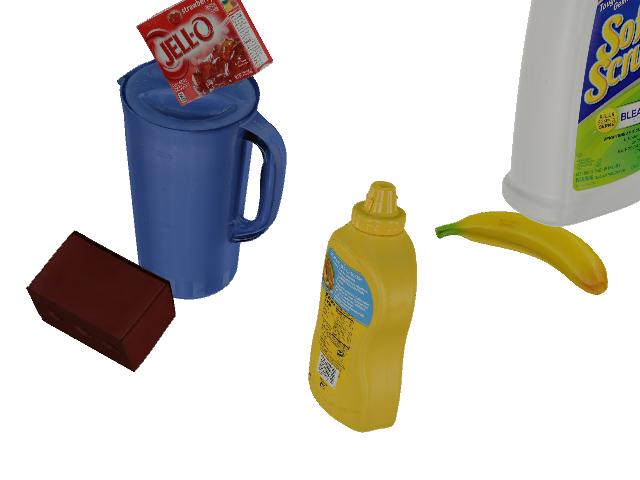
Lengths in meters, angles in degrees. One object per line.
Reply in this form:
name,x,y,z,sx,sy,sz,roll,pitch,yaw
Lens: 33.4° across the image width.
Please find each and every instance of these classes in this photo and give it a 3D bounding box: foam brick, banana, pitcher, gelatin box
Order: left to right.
foam brick,-0.142,0.041,0.704,0.078,0.051,0.053,26,-27,15
pitcher,-0.124,-0.054,1.085,0.144,0.243,0.149,-8,43,-16
gelatin box,-0.091,-0.153,0.832,0.089,0.073,0.030,-15,21,39
banana,0.205,0.007,1.026,0.069,0.037,0.198,-39,37,-27

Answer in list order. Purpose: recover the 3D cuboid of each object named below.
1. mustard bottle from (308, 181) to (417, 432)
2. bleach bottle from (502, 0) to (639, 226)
mustard bottle,0.035,0.045,0.830,0.058,0.192,0.096,-5,27,-26
bleach bottle,0.168,-0.139,0.658,0.102,0.251,0.068,-17,32,-22
